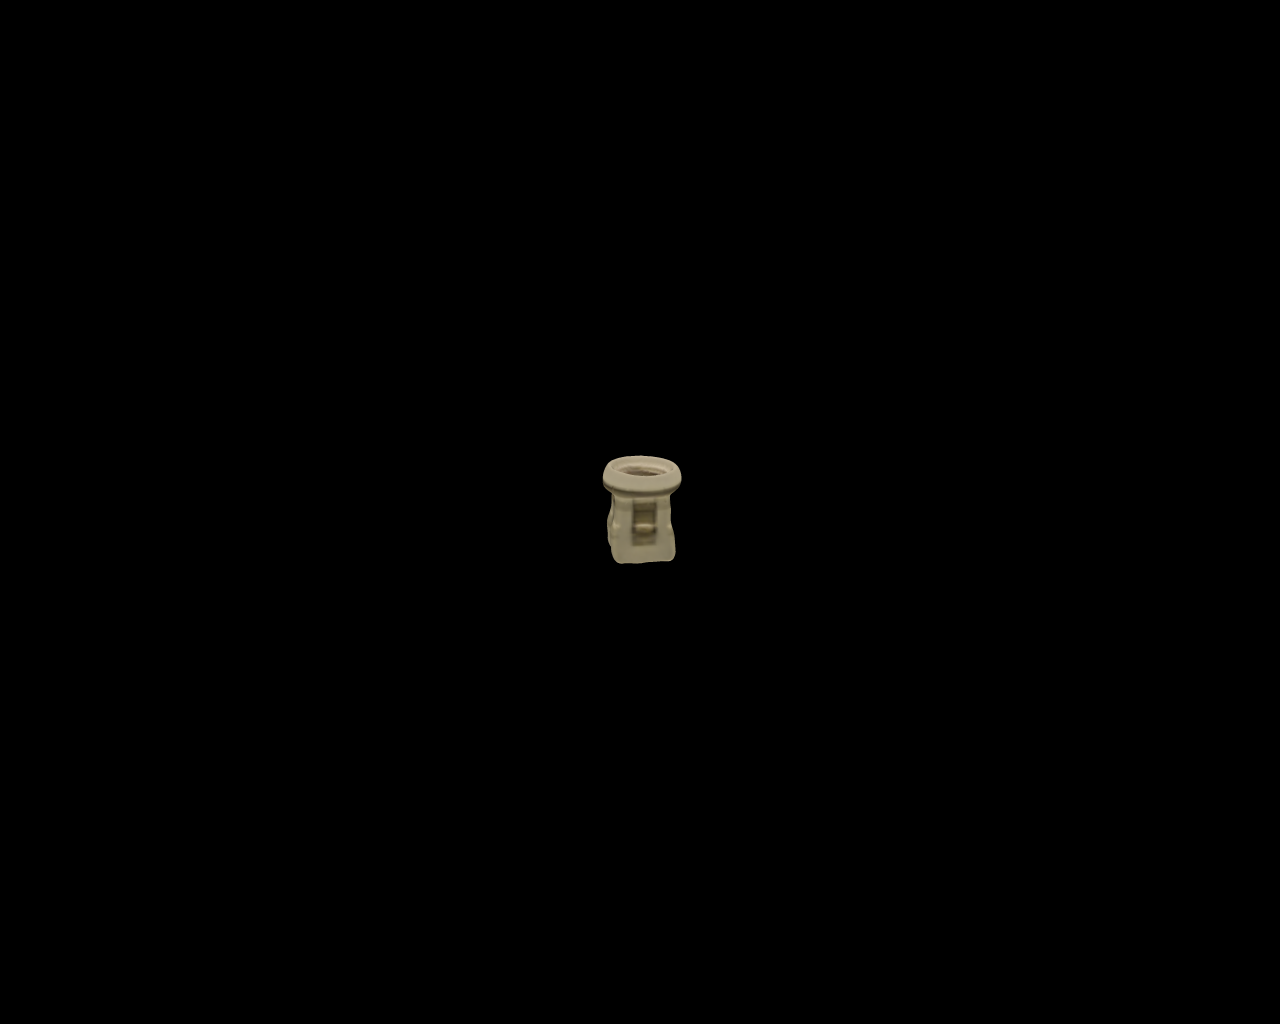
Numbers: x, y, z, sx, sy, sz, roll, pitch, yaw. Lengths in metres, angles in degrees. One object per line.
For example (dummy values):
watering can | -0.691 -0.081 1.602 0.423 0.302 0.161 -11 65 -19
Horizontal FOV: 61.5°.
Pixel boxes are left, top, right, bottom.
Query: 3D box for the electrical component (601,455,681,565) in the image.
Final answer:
electrical component | 0.001 -0.003 0.650 0.048 0.055 0.066 -2 18 -7
